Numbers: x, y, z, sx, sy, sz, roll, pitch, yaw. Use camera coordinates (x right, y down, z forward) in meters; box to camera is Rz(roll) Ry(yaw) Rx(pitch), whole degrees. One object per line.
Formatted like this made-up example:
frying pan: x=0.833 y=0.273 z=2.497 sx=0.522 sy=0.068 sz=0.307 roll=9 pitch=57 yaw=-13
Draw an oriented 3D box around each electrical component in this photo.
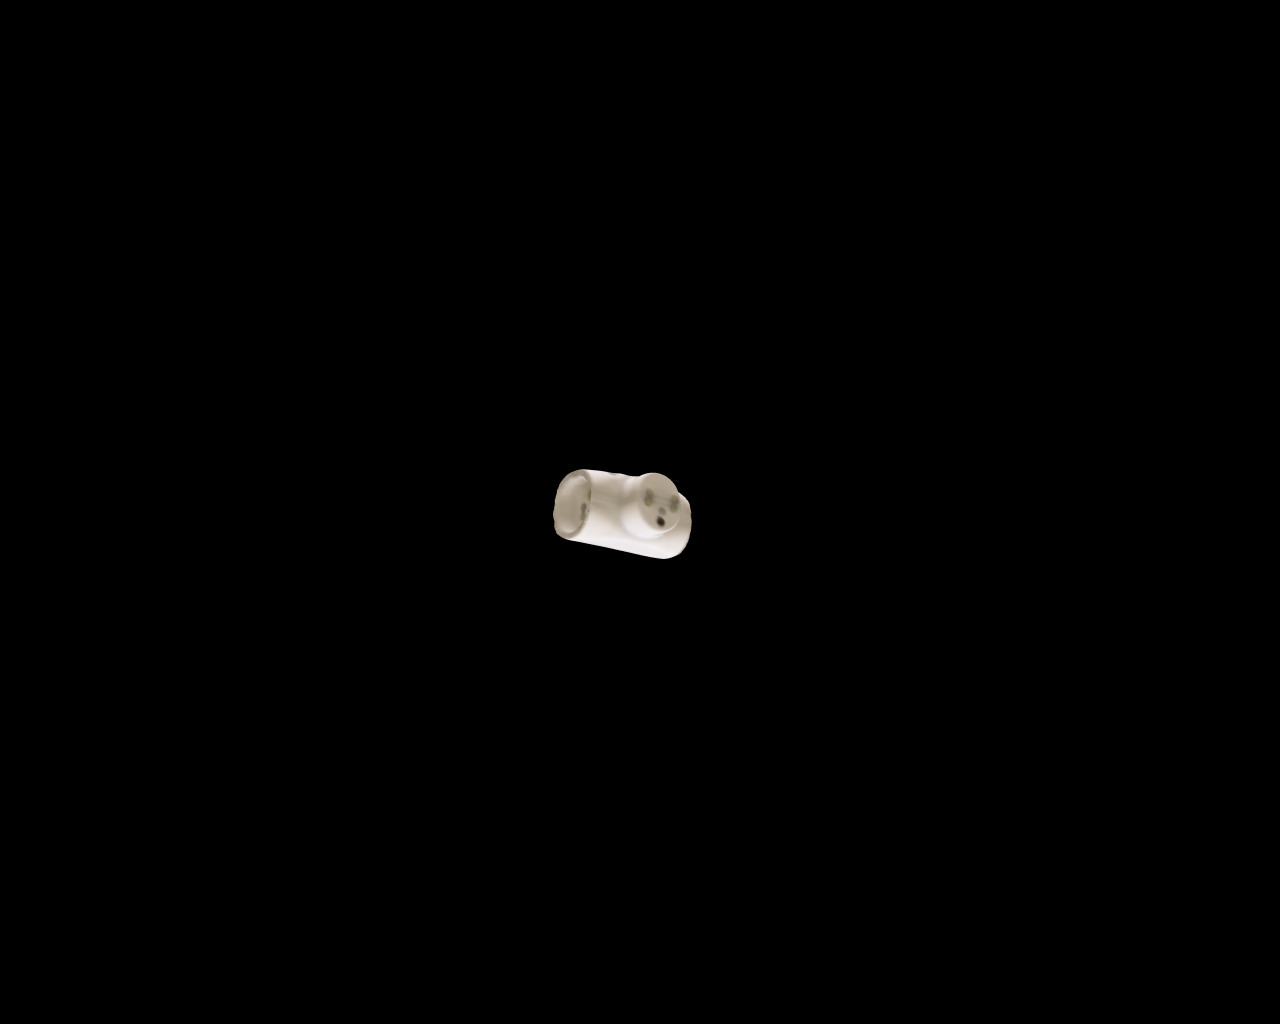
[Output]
electrical component: x=0.001 y=-0.003 z=0.650 sx=0.077 sy=0.044 sz=0.079 roll=13 pitch=-22 yaw=-36
